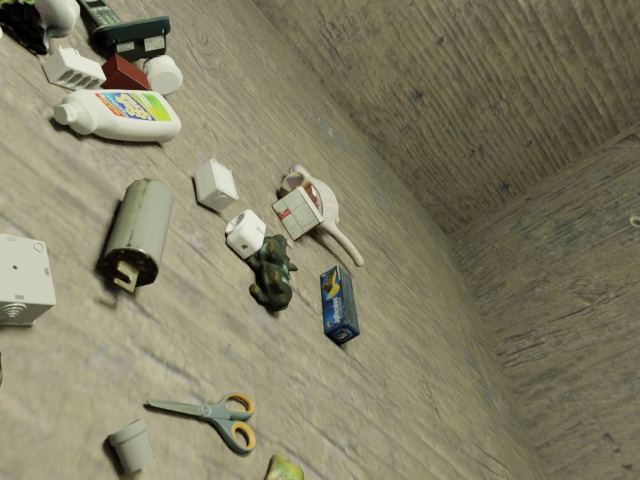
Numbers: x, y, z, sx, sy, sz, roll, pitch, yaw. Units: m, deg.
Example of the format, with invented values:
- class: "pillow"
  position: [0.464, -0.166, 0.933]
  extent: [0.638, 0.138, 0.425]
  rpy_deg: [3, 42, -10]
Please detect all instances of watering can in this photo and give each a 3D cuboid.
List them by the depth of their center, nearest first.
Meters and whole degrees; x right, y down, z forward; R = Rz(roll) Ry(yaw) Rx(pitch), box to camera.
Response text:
- class: "watering can"
  position: [0.004, -0.072, 1.423]
  extent: [0.350, 0.103, 0.224]
  rpy_deg: [58, 18, 12]

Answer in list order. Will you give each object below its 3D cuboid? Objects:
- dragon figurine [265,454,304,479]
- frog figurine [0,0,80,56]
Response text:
- class: "dragon figurine"
  position: [0.010, 0.476, 0.657]
  extent: [0.241, 0.120, 0.420]
  rpy_deg: [17, 38, -35]
- class: "frog figurine"
  position: [-0.469, -0.407, 0.855]
  extent: [0.136, 0.120, 0.163]
  rpy_deg: [22, 46, -26]
